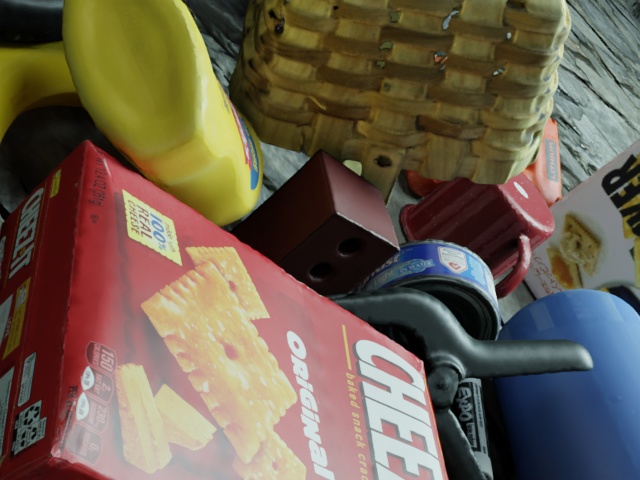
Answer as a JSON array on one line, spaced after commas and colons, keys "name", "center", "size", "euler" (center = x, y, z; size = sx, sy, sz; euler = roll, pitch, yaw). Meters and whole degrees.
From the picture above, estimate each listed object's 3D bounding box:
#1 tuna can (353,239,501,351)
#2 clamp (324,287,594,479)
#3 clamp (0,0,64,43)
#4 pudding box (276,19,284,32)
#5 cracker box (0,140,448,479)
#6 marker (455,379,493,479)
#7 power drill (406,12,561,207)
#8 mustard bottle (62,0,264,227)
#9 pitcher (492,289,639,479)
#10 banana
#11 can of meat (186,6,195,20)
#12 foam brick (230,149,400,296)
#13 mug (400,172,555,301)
[{"name": "tuna can", "center": [0.062, 0.043, 0.629], "size": [0.086, 0.086, 0.033], "euler": [36, 30, -26]}, {"name": "clamp", "center": [0.062, 0.088, 0.588], "size": [0.171, 0.120, 0.039], "euler": [22, -12, -13]}, {"name": "clamp", "center": [-0.187, -0.145, 0.499], "size": [0.209, 0.036, 0.164], "euler": [6, 45, -32]}, {"name": "pudding box", "center": [0.019, -0.140, 0.807], "size": [0.113, 0.090, 0.039], "euler": [37, 29, -23]}, {"name": "cracker box", "center": [-0.035, 0.078, 0.440], "size": [0.213, 0.072, 0.164], "euler": [34, 30, -30]}, {"name": "marker", "center": [0.094, 0.107, 0.668], "size": [0.020, 0.020, 0.121], "euler": [39, 27, -20]}, {"name": "power drill", "center": [0.138, -0.103, 0.928], "size": [0.187, 0.057, 0.184], "euler": [23, 63, -43]}, {"name": "mustard bottle", "center": [-0.067, -0.056, 0.537], "size": [0.191, 0.058, 0.096], "euler": [63, 2, -74]}, {"name": "pitcher", "center": [0.191, 0.142, 0.639], "size": [0.149, 0.145, 0.243], "euler": [32, 27, -28]}, {"name": "banana", "center": [-0.140, -0.069, 0.524], "size": [0.197, 0.037, 0.069], "euler": [-56, 129, -62]}, {"name": "can of meat", "center": [-0.134, -0.150, 0.616], "size": [0.101, 0.058, 0.084], "euler": [4, 48, -57]}, {"name": "foam brick", "center": [-0.004, 0.001, 0.591], "size": [0.052, 0.078, 0.051], "euler": [30, 30, -35]}, {"name": "mug", "center": [0.123, -0.006, 0.798], "size": [0.093, 0.082, 0.117], "euler": [31, 31, -33]}]
